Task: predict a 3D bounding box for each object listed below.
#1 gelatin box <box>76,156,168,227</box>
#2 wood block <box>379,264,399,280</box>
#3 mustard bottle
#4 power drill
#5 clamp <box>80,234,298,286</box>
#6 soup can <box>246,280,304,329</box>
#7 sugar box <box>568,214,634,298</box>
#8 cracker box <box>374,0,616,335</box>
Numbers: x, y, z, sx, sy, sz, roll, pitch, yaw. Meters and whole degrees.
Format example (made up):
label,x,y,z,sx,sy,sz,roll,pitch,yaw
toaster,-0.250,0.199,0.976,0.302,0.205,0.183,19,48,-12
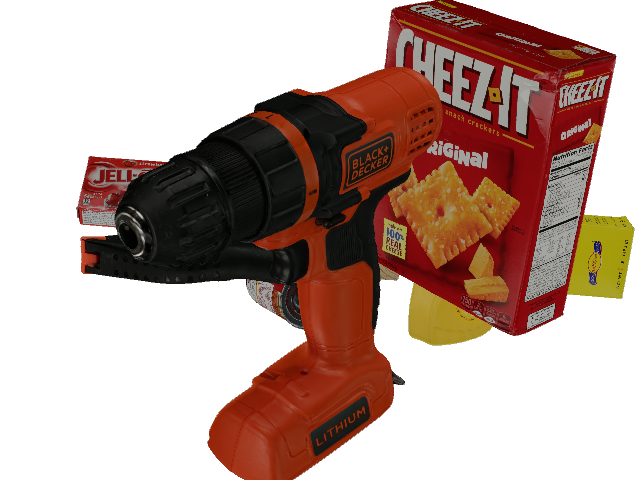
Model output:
label,x,y,z,sx,sy,sz,roll,pitch,yaw
gelatin box,-0.193,-0.048,1.064,0.089,0.073,0.030,5,-43,-4
wood block,0.079,-0.026,1.631,0.091,0.090,0.206,3,25,2
mustard bottle,0.131,0.000,1.031,0.096,0.192,0.058,-10,19,-36
power drill,-0.015,0.023,0.501,0.057,0.188,0.184,29,40,34
clamp,-0.068,0.012,0.784,0.209,0.036,0.165,-2,11,-15
soup can,-0.034,0.054,1.194,0.068,0.068,0.102,0,11,-26
sugar box,0.271,0.014,1.256,0.176,0.093,0.048,3,21,0
cracker box,0.118,-0.057,0.811,0.071,0.214,0.164,-20,36,-38
